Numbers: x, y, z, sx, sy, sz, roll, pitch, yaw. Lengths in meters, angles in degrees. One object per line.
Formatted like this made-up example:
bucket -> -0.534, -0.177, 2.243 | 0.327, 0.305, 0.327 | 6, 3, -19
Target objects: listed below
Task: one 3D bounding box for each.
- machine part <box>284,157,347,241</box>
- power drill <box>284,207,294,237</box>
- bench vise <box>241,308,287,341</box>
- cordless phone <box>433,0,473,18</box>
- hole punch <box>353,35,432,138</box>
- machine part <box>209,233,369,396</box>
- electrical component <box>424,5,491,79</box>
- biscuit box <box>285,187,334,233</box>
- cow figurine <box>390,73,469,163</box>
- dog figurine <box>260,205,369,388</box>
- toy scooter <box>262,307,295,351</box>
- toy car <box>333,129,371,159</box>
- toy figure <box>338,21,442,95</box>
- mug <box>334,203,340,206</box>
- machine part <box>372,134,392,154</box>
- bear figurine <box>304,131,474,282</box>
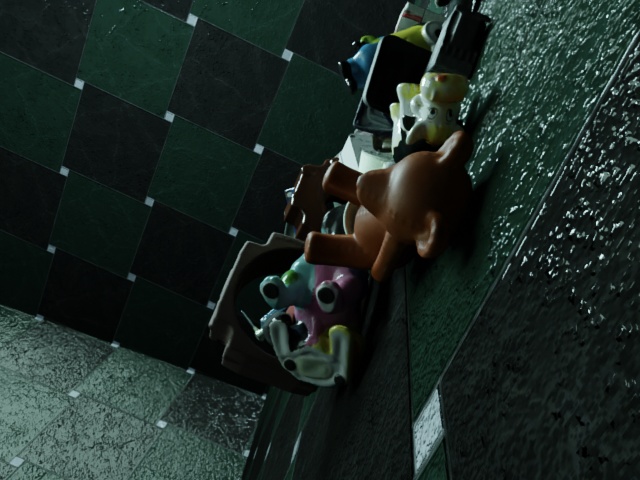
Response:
machine part -> 0.031, -0.052, 0.882 | 0.056, 0.179, 0.179 | 118, 173, -54
power drill -> 0.017, -0.024, 1.088 | 0.086, 0.208, 0.232 | 12, -91, -50
bench vise -> -0.048, 0.138, 1.216 | 0.240, 0.129, 0.223 | -35, -22, -22
cordless phone -> 0.196, -0.340, 0.724 | 0.146, 0.089, 0.184 | 116, 162, -78
hole punch -> 0.112, -0.197, 0.733 | 0.092, 0.116, 0.142 | 138, 151, -73
machine part -> -0.044, 0.105, 0.775 | 0.087, 0.201, 0.201 | 115, 175, -56
electrical component -> 0.158, -0.211, 0.652 | 0.075, 0.048, 0.119 | -78, 10, -83
biscuit box -> -0.002, -0.003, 0.975 | 0.063, 0.059, 0.202 | -18, -85, -46
cow figurine -> 0.112, -0.115, 0.571 | 0.167, 0.068, 0.098 | 34, -120, -89
dog figurine -> 0.026, 0.061, 0.707 | 0.219, 0.109, 0.191 | -42, -54, -57
toy scooter -> -0.002, 0.133, 0.881 | 0.075, 0.135, 0.184 | -28, 18, 50
toy car -> 0.039, -0.133, 1.008 | 0.202, 0.053, 0.089 | -38, 24, 38
toy figure -> 0.116, -0.281, 0.822 | 0.089, 0.180, 0.082 | -111, -1, -49
mug -> 0.064, -0.088, 1.168 | 0.110, 0.107, 0.080 | -75, 7, -50
machine part -> 0.131, -0.200, 0.845 | 0.243, 0.079, 0.079 | -72, 3, -46
bear figurine -> 0.057, -0.029, 0.491 | 0.196, 0.132, 0.120 | 85, -160, -80
